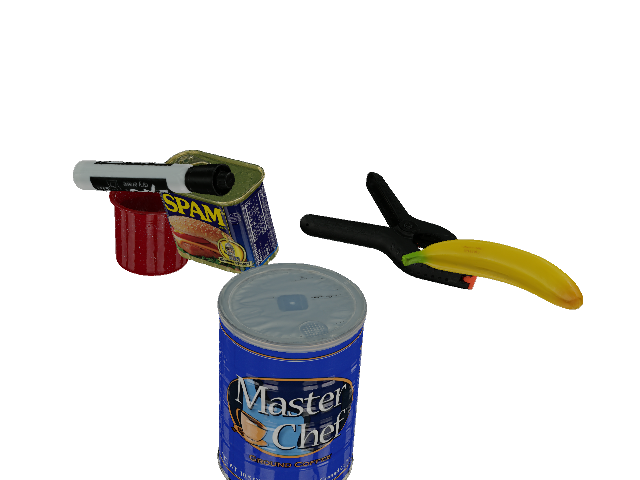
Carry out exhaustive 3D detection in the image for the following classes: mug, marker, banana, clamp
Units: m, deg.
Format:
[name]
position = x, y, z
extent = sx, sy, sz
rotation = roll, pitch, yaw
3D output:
[mug]
position = -0.191, -0.019, 1.180
extent = 0.093, 0.081, 0.117
rotation = -15, 33, -33
[marker]
position = -0.100, -0.038, 0.637
extent = 0.121, 0.020, 0.020
rotation = 4, 3, 35
[banana]
position = 0.183, 0.032, 1.086
extent = 0.198, 0.037, 0.069
rotation = 12, 39, 34
[clamp]
position = 0.089, -0.002, 1.266
extent = 0.210, 0.036, 0.164
rotation = 36, 41, 25

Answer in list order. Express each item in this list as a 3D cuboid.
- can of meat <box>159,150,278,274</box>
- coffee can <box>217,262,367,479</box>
[can of meat]
position = -0.090, -0.024, 0.936
extent = 0.102, 0.084, 0.057
rotation = 16, 45, 32
[coffee can]
position = -0.023, 0.101, 0.766
extent = 0.103, 0.140, 0.103
rotation = 2, 30, -2
